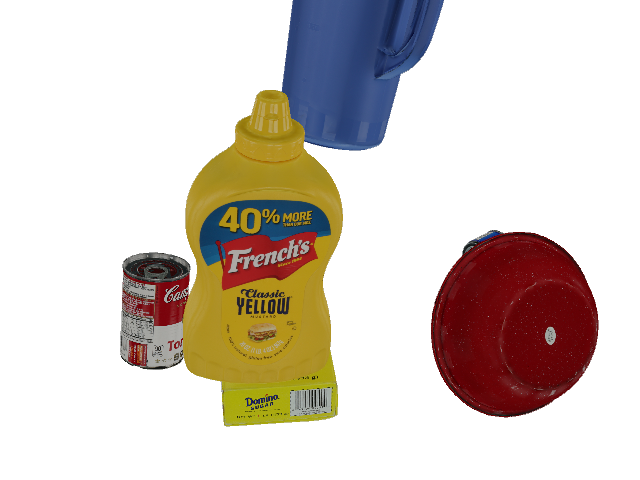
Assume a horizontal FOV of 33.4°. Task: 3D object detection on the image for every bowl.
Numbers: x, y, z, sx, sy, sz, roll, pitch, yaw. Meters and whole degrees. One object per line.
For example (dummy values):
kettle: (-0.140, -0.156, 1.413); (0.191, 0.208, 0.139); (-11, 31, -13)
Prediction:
bowl: (0.176, 0.075, 0.895); (0.161, 0.162, 0.055); (0, 5, -22)

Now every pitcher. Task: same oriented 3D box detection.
pitcher: (0.038, -0.212, 1.024); (0.145, 0.243, 0.149); (11, 18, 0)

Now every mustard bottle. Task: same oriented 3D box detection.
mustard bottle: (-0.035, -0.002, 0.660); (0.096, 0.192, 0.058); (1, 31, -8)

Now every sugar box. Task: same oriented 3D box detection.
sugar box: (-0.041, 0.082, 0.915); (0.093, 0.048, 0.176); (-3, 36, -7)

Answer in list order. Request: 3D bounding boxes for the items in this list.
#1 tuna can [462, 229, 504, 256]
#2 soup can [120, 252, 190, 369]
tuna can: (0.199, 0.034, 1.216); (0.033, 0.086, 0.086); (-24, 9, -21)
soup can: (-0.170, 0.072, 1.087); (0.068, 0.102, 0.068); (5, 21, -2)
